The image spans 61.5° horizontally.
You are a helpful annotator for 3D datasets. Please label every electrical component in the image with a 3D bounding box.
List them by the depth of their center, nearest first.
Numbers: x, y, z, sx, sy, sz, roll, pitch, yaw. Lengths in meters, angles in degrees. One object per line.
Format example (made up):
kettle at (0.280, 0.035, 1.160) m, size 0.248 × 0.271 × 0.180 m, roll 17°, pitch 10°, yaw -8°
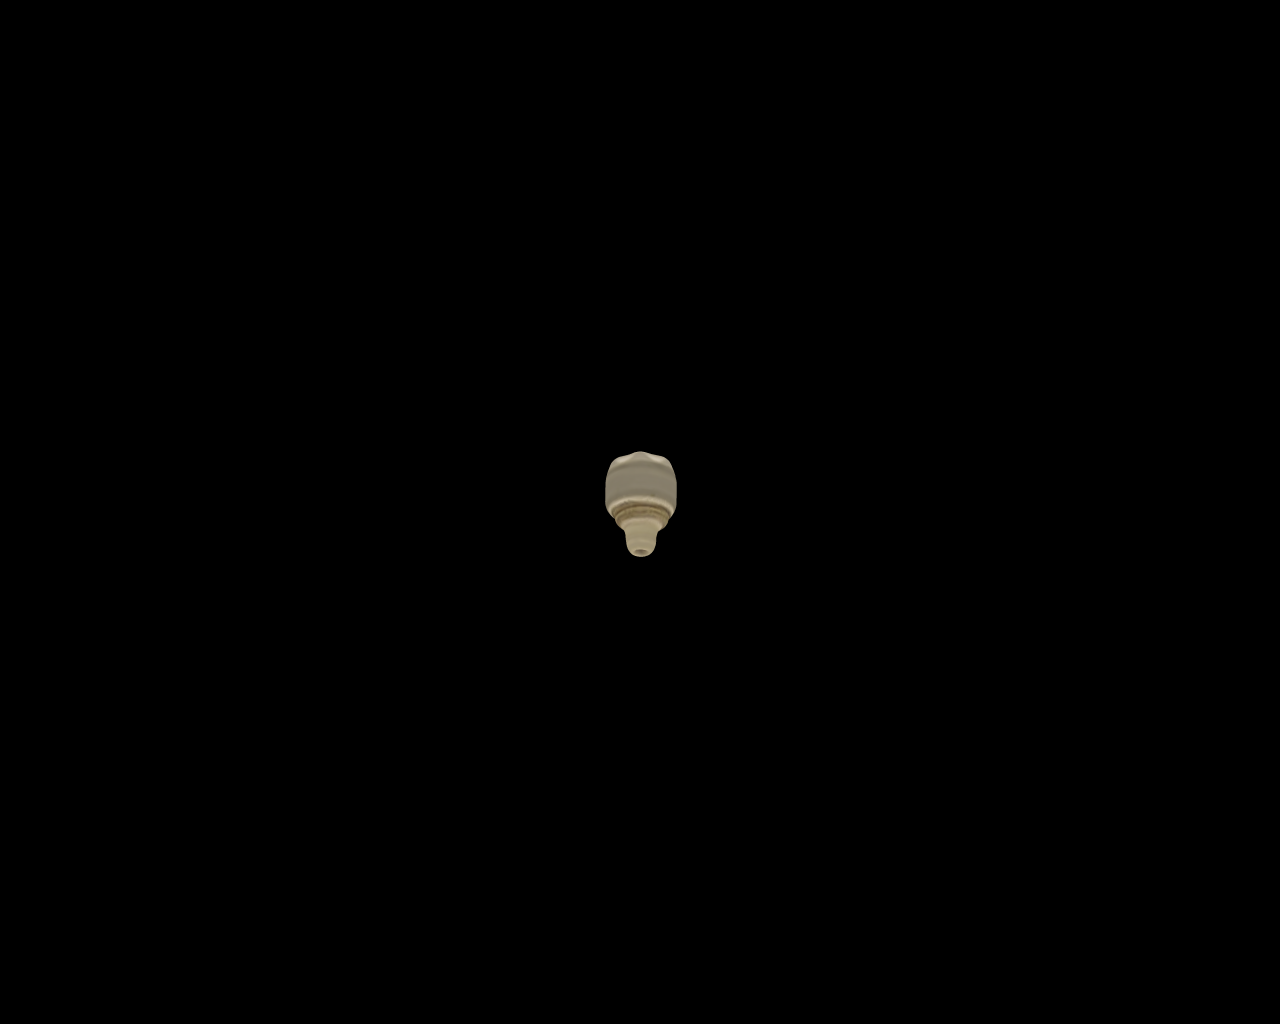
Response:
electrical component at (0.001, -0.003, 0.650) m, size 0.043 × 0.062 × 0.043 m, roll 0°, pitch -26°, yaw 0°
